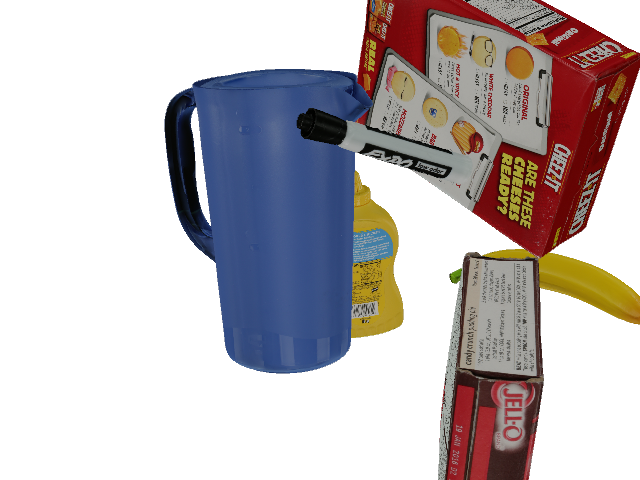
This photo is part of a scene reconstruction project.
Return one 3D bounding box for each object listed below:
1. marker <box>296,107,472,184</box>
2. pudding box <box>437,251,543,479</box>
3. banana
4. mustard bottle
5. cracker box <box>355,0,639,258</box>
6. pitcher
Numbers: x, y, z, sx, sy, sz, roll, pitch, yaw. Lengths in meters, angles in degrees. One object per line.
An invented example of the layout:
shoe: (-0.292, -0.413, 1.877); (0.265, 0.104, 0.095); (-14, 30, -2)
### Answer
marker: (0.040, -0.057, 0.647); (0.121, 0.020, 0.020); (14, -7, -28)
pudding box: (0.074, 0.068, 0.469); (0.039, 0.090, 0.113); (6, 25, 5)
banana: (0.232, 0.042, 1.058); (0.198, 0.037, 0.069); (10, 46, 26)
mustard bottle: (0.040, 0.013, 1.203); (0.096, 0.192, 0.058); (-7, 24, -4)
cracker box: (0.127, -0.114, 0.833); (0.072, 0.164, 0.214); (-29, 52, -34)
pitcher: (-0.042, -0.020, 0.889); (0.144, 0.243, 0.149); (-7, 15, -18)
